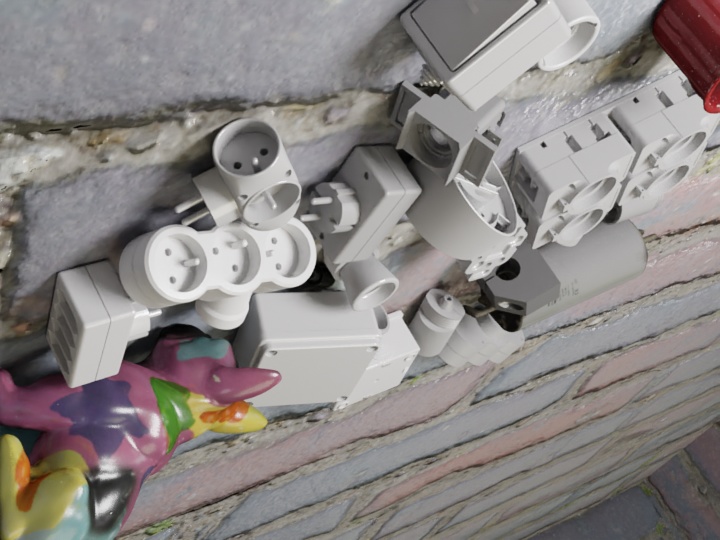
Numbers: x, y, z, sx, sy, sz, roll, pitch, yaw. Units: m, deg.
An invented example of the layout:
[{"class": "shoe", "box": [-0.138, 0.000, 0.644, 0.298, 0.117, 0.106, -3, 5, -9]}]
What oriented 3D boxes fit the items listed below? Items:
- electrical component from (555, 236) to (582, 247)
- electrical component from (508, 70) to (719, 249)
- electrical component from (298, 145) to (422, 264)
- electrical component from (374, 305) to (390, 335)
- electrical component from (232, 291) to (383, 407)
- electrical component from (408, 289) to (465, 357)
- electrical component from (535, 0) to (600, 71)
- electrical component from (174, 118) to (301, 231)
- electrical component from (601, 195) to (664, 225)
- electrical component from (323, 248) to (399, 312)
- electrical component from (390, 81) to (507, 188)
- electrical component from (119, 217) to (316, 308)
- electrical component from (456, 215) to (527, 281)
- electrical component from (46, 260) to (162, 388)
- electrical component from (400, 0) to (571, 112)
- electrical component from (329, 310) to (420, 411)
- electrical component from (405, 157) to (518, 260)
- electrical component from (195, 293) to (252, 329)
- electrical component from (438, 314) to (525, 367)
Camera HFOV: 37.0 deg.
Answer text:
[{"class": "electrical component", "box": [0.210, -0.053, 1.070, 0.040, 0.040, 0.046, -11, 144, -40]}, {"class": "electrical component", "box": [0.230, -0.097, 0.976, 0.186, 0.060, 0.105, -26, 156, -13]}, {"class": "electrical component", "box": [-0.012, -0.047, 0.793, 0.076, 0.047, 0.083, -9, 148, -43]}, {"class": "electrical component", "box": [-0.009, 0.058, 1.018, 0.065, 0.044, 0.044, -39, 156, 29]}, {"class": "electrical component", "box": [-0.050, 0.069, 0.937, 0.109, 0.056, 0.108, -1, 146, -22]}, {"class": "electrical component", "box": [0.079, 0.051, 1.108, 0.043, 0.043, 0.081, -19, 154, -28]}, {"class": "electrical component", "box": [0.128, -0.168, 0.723, 0.055, 0.047, 0.055, -26, 157, -12]}, {"class": "electrical component", "box": [-0.082, -0.052, 0.699, 0.079, 0.044, 0.077, -28, 157, -7]}, {"class": "electrical component", "box": [0.281, -0.076, 1.103, 0.081, 0.043, 0.043, -17, 153, -31]}, {"class": "electrical component", "box": [0.000, 0.000, 0.892, 0.045, 0.055, 0.045, -26, 157, -12]}, {"class": "electrical component", "box": [0.065, -0.102, 0.753, 0.064, 0.081, 0.042, -45, 166, -32]}, {"class": "electrical component", "box": [-0.106, -0.004, 0.758, 0.138, 0.052, 0.074, -8, 177, -40]}, {"class": "electrical component", "box": [0.105, -0.037, 0.947, 0.058, 0.057, 0.078, -15, 152, -34]}, {"class": "electrical component", "box": [-0.173, 0.034, 0.756, 0.076, 0.047, 0.083, -16, 153, -32]}, {"class": "electrical component", "box": [0.072, -0.149, 0.672, 0.096, 0.061, 0.061, -37, 156, 13]}, {"class": "electrical component", "box": [0.006, 0.094, 1.100, 0.100, 0.048, 0.099, -19, 155, -26]}, {"class": "electrical component", "box": [0.079, -0.059, 0.821, 0.099, 0.099, 0.064, -5, 152, -46]}, {"class": "electrical component", "box": [-0.101, 0.016, 0.822, 0.040, 0.040, 0.046, -13, 145, -38]}, {"class": "electrical component", "box": [0.144, 0.066, 1.209, 0.074, 0.052, 0.138, -45, 154, 28]}]
